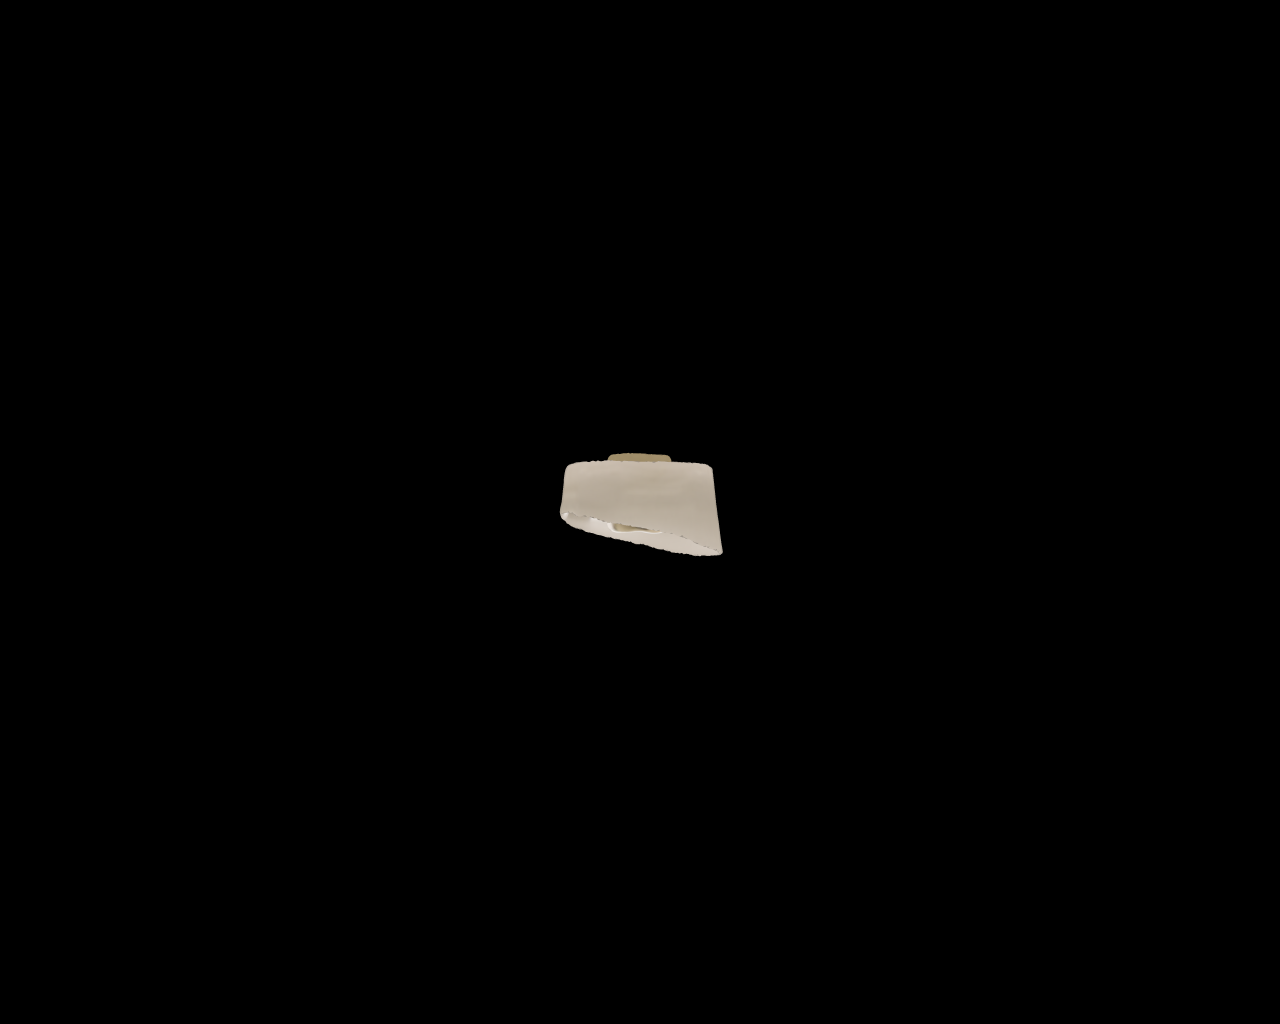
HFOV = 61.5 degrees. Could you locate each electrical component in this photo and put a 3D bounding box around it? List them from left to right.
[{"bbox_3d":[0.001,-0.003,0.650,0.099,0.064,0.099,0,-4,0],"label":"electrical component"}]
